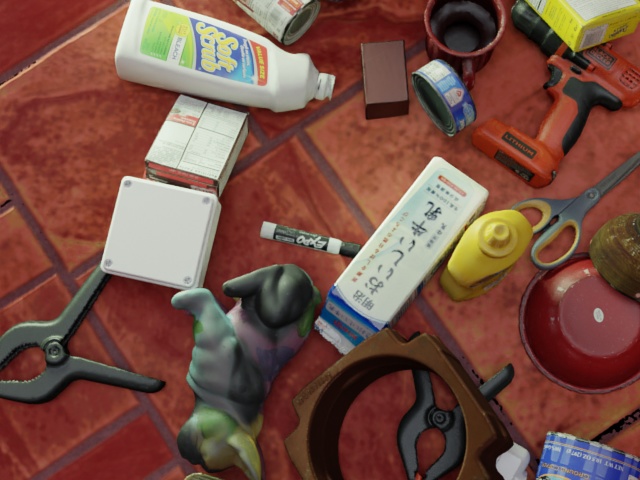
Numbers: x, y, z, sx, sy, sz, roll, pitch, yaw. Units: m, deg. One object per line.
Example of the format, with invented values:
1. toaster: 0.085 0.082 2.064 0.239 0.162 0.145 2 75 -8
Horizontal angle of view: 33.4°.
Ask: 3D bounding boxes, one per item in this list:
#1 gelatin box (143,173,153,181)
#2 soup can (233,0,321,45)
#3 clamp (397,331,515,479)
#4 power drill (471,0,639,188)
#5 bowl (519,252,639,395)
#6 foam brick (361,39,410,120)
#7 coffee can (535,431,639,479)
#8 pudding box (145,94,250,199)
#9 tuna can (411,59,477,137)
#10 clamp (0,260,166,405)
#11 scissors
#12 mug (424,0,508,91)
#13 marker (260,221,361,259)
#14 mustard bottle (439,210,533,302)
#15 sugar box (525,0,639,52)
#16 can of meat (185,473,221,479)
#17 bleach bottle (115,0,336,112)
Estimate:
1. gelatin box: -0.172 -0.042 1.232 0.073 0.030 0.089 11 78 4
2. soup can: -0.058 -0.287 1.260 0.102 0.068 0.068 42 82 9
3. clamp: 0.124 0.187 1.169 0.120 0.039 0.171 26 79 20
4. power drill: 0.258 -0.169 1.228 0.184 0.057 0.187 37 82 10
5. bowl: 0.303 0.087 1.174 0.162 0.055 0.162 -1 78 2
6. foam brick: 0.076 -0.186 1.241 0.051 0.053 0.078 -4 78 2
7. coffee can: 0.268 0.282 1.109 0.103 0.103 0.140 17 79 6
8. pudding box: -0.139 -0.108 1.221 0.090 0.039 0.113 17 56 5
9. tuna can: 0.141 -0.163 1.217 0.033 0.086 0.086 -33 79 -6
10. clamp: -0.285 0.133 1.195 0.210 0.036 0.164 -28 78 -7
11. scissors: 0.289 -0.053 1.223 0.096 0.016 0.201 31 71 19
12. mug: 0.166 -0.229 1.232 0.093 0.081 0.117 -7 78 0
13. marker: -0.008 0.002 1.222 0.121 0.020 0.020 13 79 5
14. mustard bottle: 0.177 0.013 1.124 0.096 0.191 0.058 -35 79 -6
15. sugar box: 0.279 -0.296 1.227 0.093 0.048 0.176 -20 56 -23
16. can of meat: -0.096 0.285 1.132 0.102 0.084 0.057 15 79 5
17. bleach bottle: -0.105 -0.211 1.250 0.251 0.068 0.102 12 70 1
